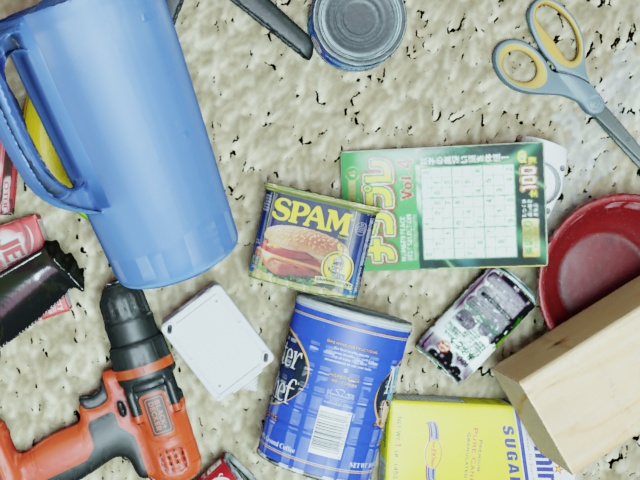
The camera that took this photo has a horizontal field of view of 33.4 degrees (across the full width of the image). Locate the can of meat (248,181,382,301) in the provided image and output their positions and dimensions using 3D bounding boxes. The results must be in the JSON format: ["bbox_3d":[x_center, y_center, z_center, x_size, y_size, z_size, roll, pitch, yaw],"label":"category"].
[{"bbox_3d":[-0.006,0.001,0.921,0.102,0.057,0.084,14,94,10],"label":"can of meat"}]

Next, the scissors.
[{"bbox_3d":[0.229,-0.122,0.974,0.096,0.016,0.202,-27,95,-4],"label":"scissors"}]

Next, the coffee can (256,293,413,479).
[{"bbox_3d":[0.012,0.126,0.912,0.102,0.103,0.140,15,90,-7],"label":"coffee can"}]

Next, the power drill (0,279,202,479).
[{"bbox_3d":[-0.210,0.142,0.908,0.187,0.057,0.184,-18,94,-6],"label":"power drill"}]

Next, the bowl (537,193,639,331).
[{"bbox_3d":[0.266,0.038,0.964,0.162,0.055,0.162,0,92,-7],"label":"bowl"}]

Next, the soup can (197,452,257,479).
[{"bbox_3d":[-0.096,0.242,0.920,0.102,0.068,0.068,-42,96,-3],"label":"soup can"}]

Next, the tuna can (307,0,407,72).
[{"bbox_3d":[0.033,-0.193,0.939,0.086,0.034,0.086,0,92,-7],"label":"tuna can"}]

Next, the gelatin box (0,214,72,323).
[{"bbox_3d":[-0.261,0.030,0.911,0.073,0.030,0.089,-19,95,-6],"label":"gelatin box"}]

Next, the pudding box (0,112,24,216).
[{"bbox_3d":[-0.307,-0.069,0.886,0.113,0.039,0.090,6,91,10],"label":"pudding box"}]

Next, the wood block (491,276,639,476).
[{"bbox_3d":[0.261,0.096,0.891,0.206,0.091,0.090,-31,94,-4],"label":"wood block"}]

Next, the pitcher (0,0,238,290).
[{"bbox_3d":[-0.160,-0.083,0.850,0.149,0.145,0.243,-19,108,1],"label":"pitcher"}]

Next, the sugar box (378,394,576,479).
[{"bbox_3d":[0.142,0.190,0.959,0.176,0.048,0.093,3,91,-6],"label":"sugar box"}]

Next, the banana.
[{"bbox_3d":[-0.217,-0.116,0.912,0.069,0.037,0.198,5,93,-26],"label":"banana"}]

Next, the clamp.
[{"bbox_3d":[-0.116,-0.226,0.918,0.164,0.036,0.210,-22,96,-4],"label":"clamp"}]
